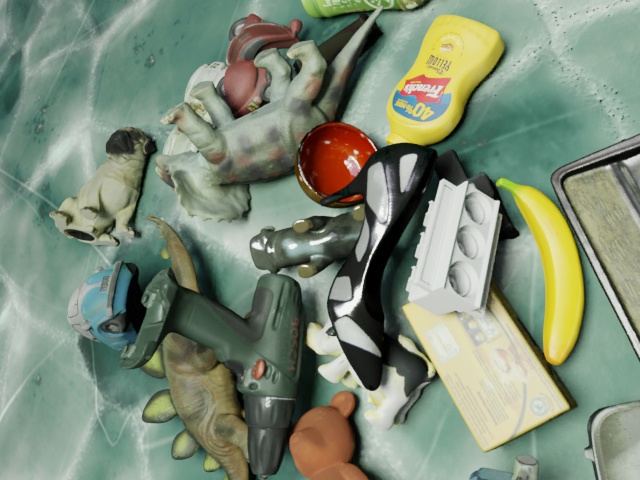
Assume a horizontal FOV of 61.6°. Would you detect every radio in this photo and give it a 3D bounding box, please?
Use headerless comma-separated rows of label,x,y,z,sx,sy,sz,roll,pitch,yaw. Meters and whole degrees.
radio,0.326,0.015,0.497,0.131,0.073,0.229,-27,66,23

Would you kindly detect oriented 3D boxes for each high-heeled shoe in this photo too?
high-heeled shoe,0.080,0.024,0.569,0.145,0.086,0.248,-17,79,24

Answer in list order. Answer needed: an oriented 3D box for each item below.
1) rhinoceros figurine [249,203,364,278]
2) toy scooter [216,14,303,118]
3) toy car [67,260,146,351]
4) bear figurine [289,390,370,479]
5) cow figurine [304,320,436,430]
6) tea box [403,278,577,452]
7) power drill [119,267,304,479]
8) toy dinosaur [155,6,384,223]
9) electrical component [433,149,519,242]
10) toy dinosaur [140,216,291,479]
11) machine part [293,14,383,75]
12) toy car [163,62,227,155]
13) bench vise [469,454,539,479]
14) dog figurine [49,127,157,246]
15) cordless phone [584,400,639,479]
rhinoceros figurine,-0.001,-0.002,0.682,0.190,0.112,0.073,-13,100,14
toy scooter,-0.088,-0.274,0.822,0.135,0.075,0.184,-6,71,32
toy car,-0.320,0.104,0.806,0.103,0.161,0.109,1,55,-2
bear figurine,0.004,0.261,0.581,0.120,0.131,0.196,-36,49,19
cow figurine,0.051,0.133,0.636,0.168,0.068,0.098,39,99,32
tea box,0.174,0.120,0.565,0.098,0.068,0.170,-35,62,19
power drill,-0.107,0.133,0.599,0.086,0.207,0.232,-23,50,56
toy dinosaur,-0.070,-0.150,0.749,0.405,0.192,0.131,-21,32,11
electrical component,0.169,-0.043,0.622,0.075,0.047,0.119,-33,63,20
toy dinosaur,-0.165,0.160,0.738,0.199,0.105,0.471,-22,68,25
machine part,0.023,-0.271,0.776,0.139,0.039,0.084,-31,58,23
toy car,-0.198,-0.197,0.878,0.074,0.056,0.201,19,88,33
bench vise,0.153,0.307,0.488,0.224,0.129,0.240,6,98,24
dog figurine,-0.379,-0.097,0.951,0.172,0.121,0.190,-7,60,26
cordless phone,0.257,0.206,0.426,0.089,0.184,0.146,-16,70,32
